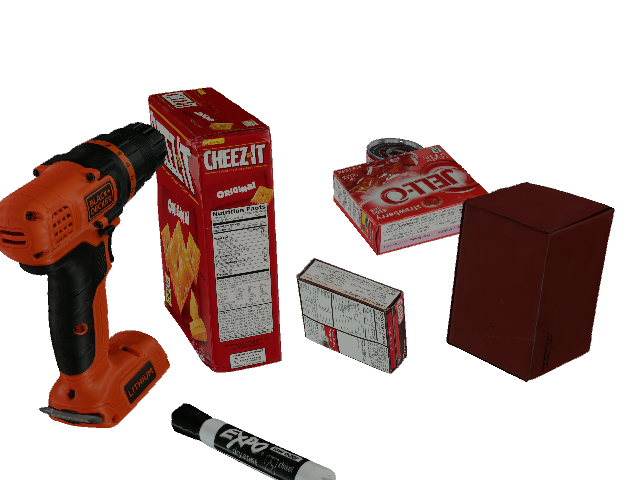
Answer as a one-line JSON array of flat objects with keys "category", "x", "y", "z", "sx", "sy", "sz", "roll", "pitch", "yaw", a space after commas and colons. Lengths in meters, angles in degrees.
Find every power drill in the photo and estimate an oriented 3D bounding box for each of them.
[{"category": "power drill", "x": -0.154, "y": 0.022, "z": 0.759, "sx": 0.057, "sy": 0.188, "sz": 0.184, "roll": 4, "pitch": 25, "yaw": 22}]

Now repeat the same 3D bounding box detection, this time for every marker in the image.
[{"category": "marker", "x": -0.043, "y": 0.122, "z": 0.624, "sx": 0.121, "sy": 0.020, "sz": 0.020, "roll": 16, "pitch": 10, "yaw": 37}]

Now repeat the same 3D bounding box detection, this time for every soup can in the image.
[{"category": "soup can", "x": 0.084, "y": -0.061, "z": 1.258, "sx": 0.068, "sy": 0.102, "sz": 0.068, "roll": 3, "pitch": 27, "yaw": -2}]

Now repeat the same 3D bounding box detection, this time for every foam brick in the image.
[{"category": "foam brick", "x": 0.099, "y": 0.018, "z": 0.510, "sx": 0.052, "sy": 0.078, "sz": 0.051, "roll": -16, "pitch": 30, "yaw": -40}]

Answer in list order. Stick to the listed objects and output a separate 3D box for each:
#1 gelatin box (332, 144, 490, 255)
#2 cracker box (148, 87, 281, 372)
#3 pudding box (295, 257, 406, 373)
[{"category": "gelatin box", "x": 0.063, "y": -0.030, "z": 0.746, "sx": 0.089, "sy": 0.030, "sz": 0.073, "roll": -15, "pitch": 39, "yaw": -18}, {"category": "cracker box", "x": -0.097, "y": -0.013, "z": 0.947, "sx": 0.072, "sy": 0.214, "sz": 0.164, "roll": -10, "pitch": 23, "yaw": -20}, {"category": "pudding box", "x": 0.033, "y": 0.077, "z": 1.094, "sx": 0.114, "sy": 0.090, "sz": 0.039, "roll": 19, "pitch": 44, "yaw": 29}]
